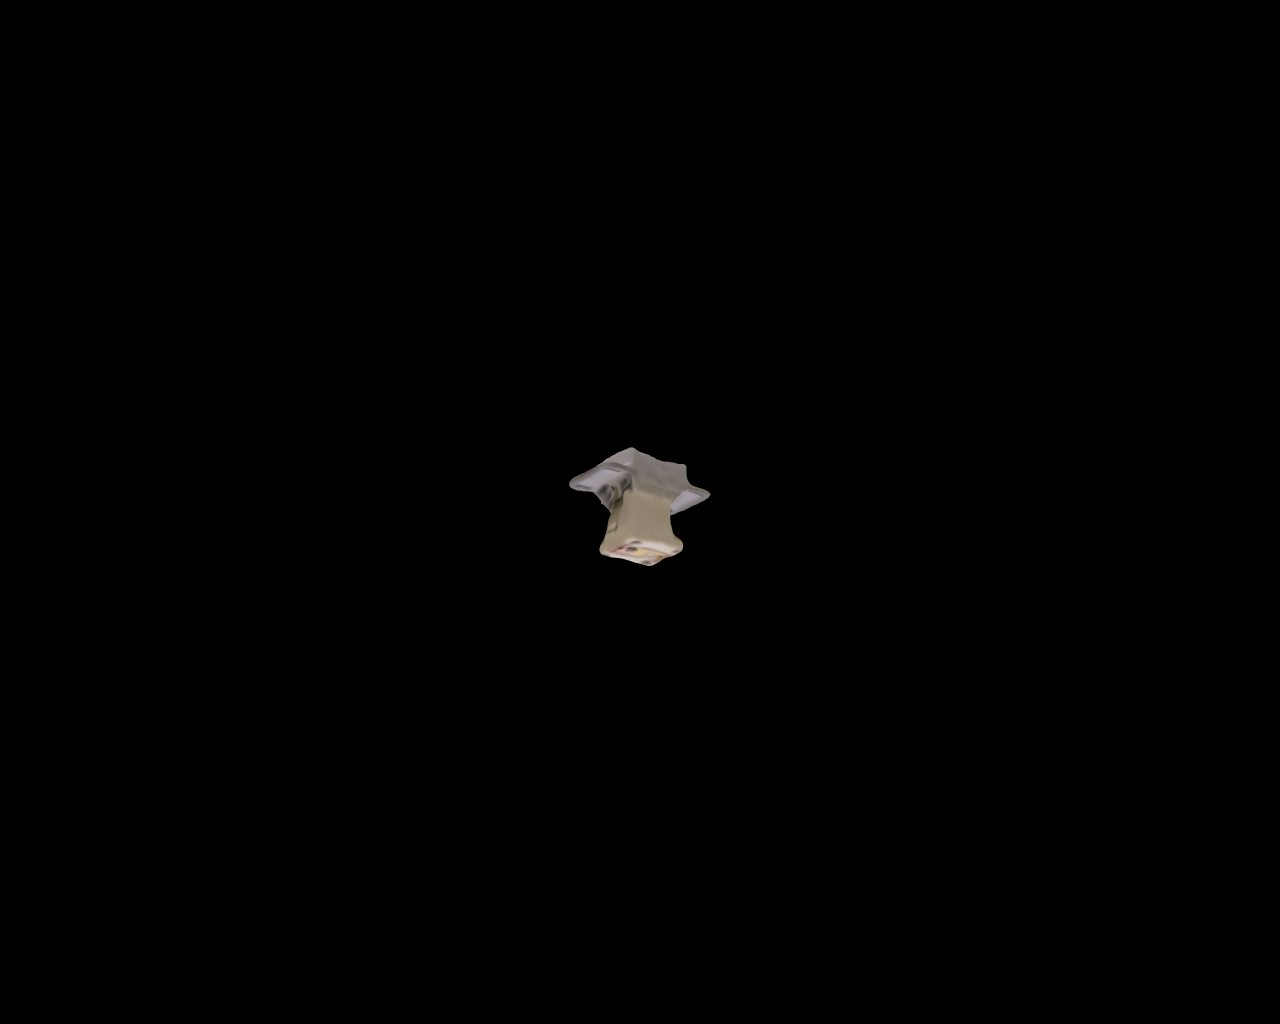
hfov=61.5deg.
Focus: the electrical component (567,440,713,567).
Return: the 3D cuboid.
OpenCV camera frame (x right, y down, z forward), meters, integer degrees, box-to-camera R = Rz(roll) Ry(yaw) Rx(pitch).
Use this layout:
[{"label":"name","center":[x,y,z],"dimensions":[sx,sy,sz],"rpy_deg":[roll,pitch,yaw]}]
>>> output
[{"label":"electrical component","center":[0.001,-0.003,0.650],"dimensions":[0.081,0.064,0.042],"rpy_deg":[16,-27,-34]}]
